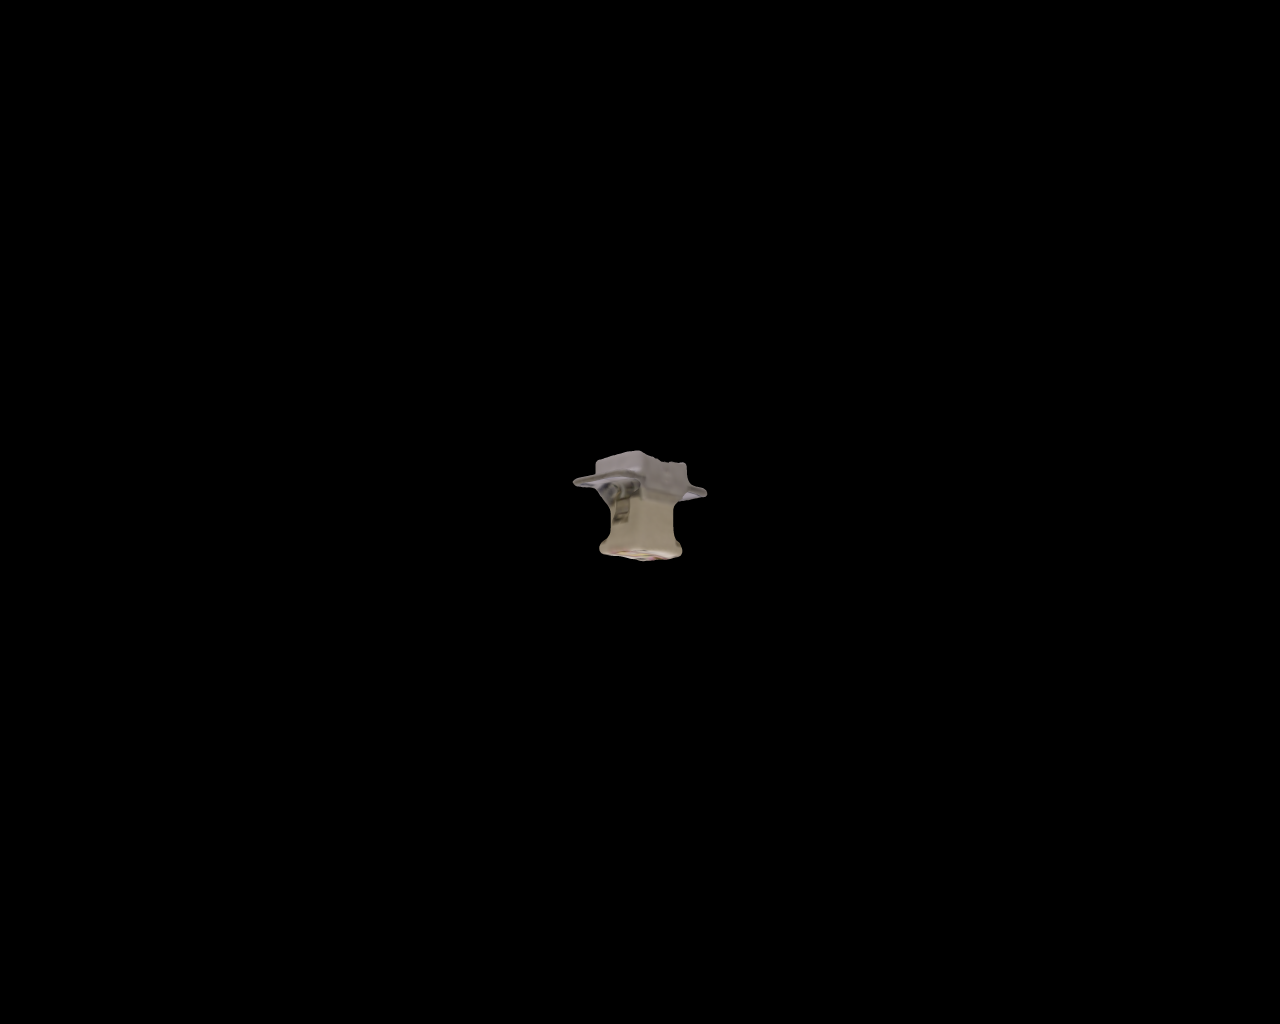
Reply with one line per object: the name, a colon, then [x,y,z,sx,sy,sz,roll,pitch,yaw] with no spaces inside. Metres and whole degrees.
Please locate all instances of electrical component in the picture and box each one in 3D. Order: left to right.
electrical component: [0.001,-0.003,0.650,0.042,0.063,0.081,-10,-15,42]
